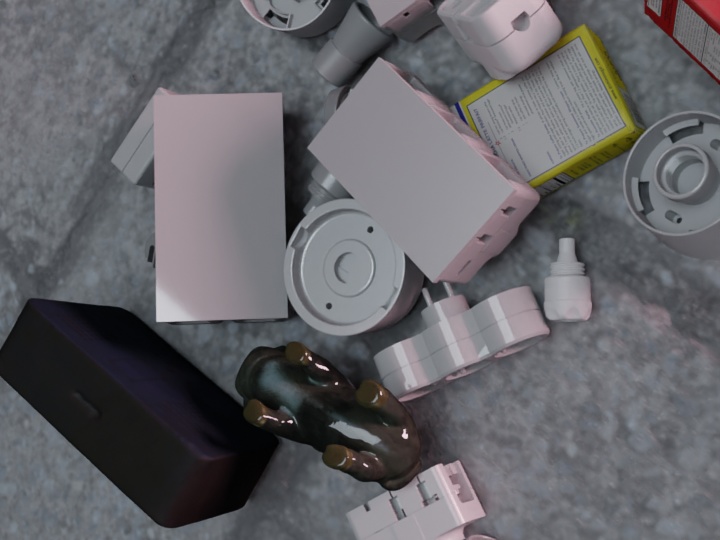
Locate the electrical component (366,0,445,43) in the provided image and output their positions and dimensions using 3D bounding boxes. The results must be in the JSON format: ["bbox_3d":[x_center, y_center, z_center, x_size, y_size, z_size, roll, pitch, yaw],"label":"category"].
[{"bbox_3d":[0.034,-0.273,0.871,0.089,0.062,0.150,-32,72,21],"label":"electrical component"}]

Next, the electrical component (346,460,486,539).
[{"bbox_3d":[0.045,0.193,0.830,0.089,0.050,0.055,-33,71,21],"label":"electrical component"}]

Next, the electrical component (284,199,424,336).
[{"bbox_3d":[0.000,0.000,0.864,0.108,0.060,0.108,-3,84,27],"label":"electrical component"}]

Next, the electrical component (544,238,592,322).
[{"bbox_3d":[0.154,0.007,0.799,0.035,0.035,0.061,-3,82,27],"label":"electrical component"}]

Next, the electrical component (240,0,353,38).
[{"bbox_3d":[-0.054,-0.249,0.913,0.099,0.064,0.099,-3,84,27],"label":"electrical component"}]

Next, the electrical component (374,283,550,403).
[{"bbox_3d":[0.070,0.043,0.829,0.138,0.052,0.073,-28,73,23],"label":"electrical component"}]

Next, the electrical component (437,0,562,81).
[{"bbox_3d":[0.105,-0.181,0.794,0.054,0.095,0.059,-40,113,0],"label":"electrical component"}]

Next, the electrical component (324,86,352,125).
[{"bbox_3d":[0.003,-0.126,0.884,0.055,0.048,0.066,5,88,20],"label":"electrical component"}]

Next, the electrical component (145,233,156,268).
[{"bbox_3d":[-0.164,-0.016,0.959,0.040,0.046,0.040,-3,84,27],"label":"electrical component"}]

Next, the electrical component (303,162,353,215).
[{"bbox_3d":[-0.023,-0.069,0.892,0.043,0.043,0.062,44,107,23],"label":"electrical component"}]

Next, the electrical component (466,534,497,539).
[{"bbox_3d":[0.092,0.229,0.809,0.040,0.040,0.046,26,103,27],"label":"electrical component"}]

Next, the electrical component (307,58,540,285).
[{"bbox_3d":[0.048,-0.071,0.797,0.089,0.062,0.150,-50,65,17],"label":"electrical component"}]

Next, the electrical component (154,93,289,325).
[{"bbox_3d":[-0.115,-0.049,0.904,0.105,0.060,0.186,-2,84,-2],"label":"electrical component"}]

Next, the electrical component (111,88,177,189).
[{"bbox_3d":[-0.167,-0.106,0.968,0.076,0.047,0.083,43,105,23],"label":"electrical component"}]

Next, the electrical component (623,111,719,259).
[{"bbox_3d":[0.239,-0.061,0.758,0.099,0.064,0.099,-12,71,37],"label":"electrical component"}]

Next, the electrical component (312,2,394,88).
[{"bbox_3d":[-0.009,-0.185,0.898,0.065,0.044,0.044,-46,67,22],"label":"electrical component"}]
